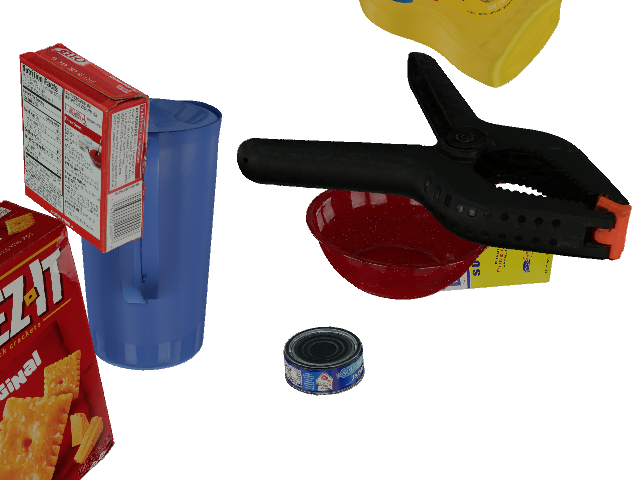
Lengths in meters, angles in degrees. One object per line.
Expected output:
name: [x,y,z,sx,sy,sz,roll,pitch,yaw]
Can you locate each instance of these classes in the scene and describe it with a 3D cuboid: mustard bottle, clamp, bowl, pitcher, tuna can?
mustard bottle: [0.088,-0.199,0.851,0.192,0.096,0.058,33,-24,24]
clamp: [0.068,-0.039,0.588,0.164,0.036,0.210,-28,44,-30]
bowl: [0.067,0.004,0.915,0.162,0.055,0.162,2,30,-1]
pitcher: [-0.161,-0.004,0.979,0.145,0.243,0.148,21,27,39]
tuna can: [0.004,0.126,1.134,0.086,0.034,0.086,-3,26,1]

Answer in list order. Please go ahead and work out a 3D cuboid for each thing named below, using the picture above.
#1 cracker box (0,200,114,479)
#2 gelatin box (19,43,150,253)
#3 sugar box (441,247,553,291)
cracker box: [-0.232,0.106,0.744,0.072,0.214,0.164,16,38,27]
gelatin box: [-0.125,-0.049,0.565,0.073,0.089,0.030,32,39,31]
sugar box: [0.193,0.008,1.262,0.176,0.093,0.048,-5,20,-25]
